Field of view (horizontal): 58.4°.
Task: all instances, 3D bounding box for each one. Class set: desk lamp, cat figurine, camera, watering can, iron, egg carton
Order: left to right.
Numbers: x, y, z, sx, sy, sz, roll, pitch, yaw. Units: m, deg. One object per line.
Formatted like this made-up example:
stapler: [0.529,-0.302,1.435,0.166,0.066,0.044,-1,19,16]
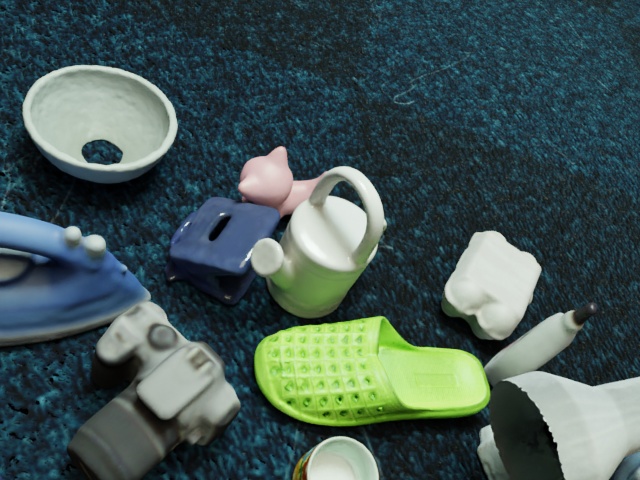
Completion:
iron: [-0.284,0.018,0.525,0.259,0.141,0.118,4,55,-20]
camera: [-0.161,0.144,0.513,0.143,0.100,0.137,42,51,10]
cat figurine: [-0.047,-0.064,0.698,0.128,0.117,0.067,-3,58,-25]
watering can: [0.007,0.004,0.623,0.101,0.194,0.173,38,51,7]
egg carton: [0.226,0.059,0.756,0.107,0.069,0.150,35,51,4]
desk lamp: [0.245,0.199,0.572,0.204,0.213,0.118,-4,58,-25]

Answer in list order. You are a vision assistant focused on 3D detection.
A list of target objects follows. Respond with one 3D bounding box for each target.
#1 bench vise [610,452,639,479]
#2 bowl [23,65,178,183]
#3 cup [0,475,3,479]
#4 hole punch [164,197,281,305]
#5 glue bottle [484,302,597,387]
bench vise: [0.390,0.253,0.590,0.208,0.219,0.121,-25,68,-34]
bowl: [-0.258,-0.125,0.680,0.168,0.074,0.167,11,53,-15]
cup: [-0.291,0.207,0.417,0.118,0.095,0.091,12,53,-14]
hole punch: [-0.110,0.003,0.641,0.101,0.091,0.109,28,50,-1]
glue bottle: [0.260,0.116,0.663,0.078,0.173,0.037,-32,73,-36]
